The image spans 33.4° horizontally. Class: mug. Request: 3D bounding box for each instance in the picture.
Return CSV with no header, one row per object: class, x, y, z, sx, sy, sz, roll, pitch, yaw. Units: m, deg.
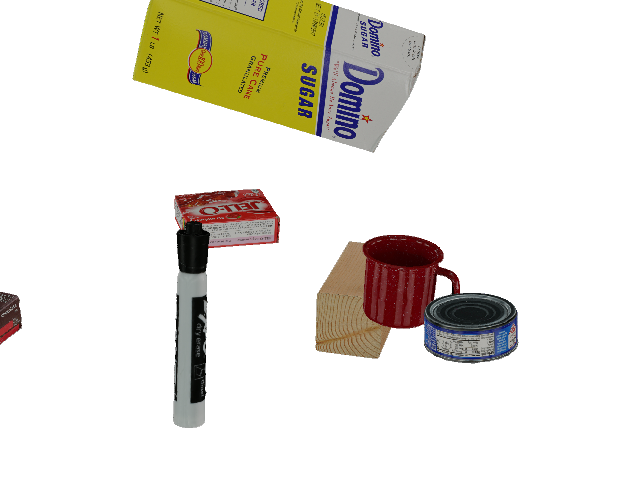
mug,0.103,0.051,1.224,0.117,0.081,0.093,11,25,17

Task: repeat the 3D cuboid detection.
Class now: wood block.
wood block,0.061,0.080,1.517,0.091,0.090,0.206,6,21,11

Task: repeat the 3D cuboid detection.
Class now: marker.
marker,-0.075,0.049,0.617,0.020,0.121,0.020,3,13,-1

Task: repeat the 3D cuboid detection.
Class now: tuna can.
tuna can,0.137,0.078,0.973,0.086,0.034,0.086,-3,19,1

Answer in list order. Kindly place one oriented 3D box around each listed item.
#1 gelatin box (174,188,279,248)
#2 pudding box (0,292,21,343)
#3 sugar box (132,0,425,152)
gelatin box,-0.090,-0.022,1.020,0.089,0.030,0.073,-5,25,-15
pudding box,-0.333,0.072,0.930,0.114,0.039,0.090,8,25,19
sugar box,-0.029,-0.120,0.707,0.176,0.048,0.093,18,-32,-8
